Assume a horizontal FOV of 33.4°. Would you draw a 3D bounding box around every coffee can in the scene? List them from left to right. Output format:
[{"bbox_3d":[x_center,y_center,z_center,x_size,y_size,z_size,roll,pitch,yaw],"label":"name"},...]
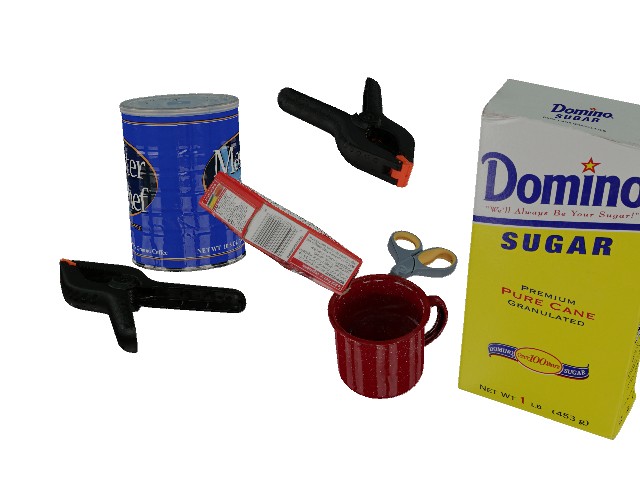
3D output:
[{"bbox_3d":[-0.120,-0.053,0.938,0.103,0.140,0.103,-2,14,0],"label":"coffee can"}]

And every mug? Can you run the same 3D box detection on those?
[{"bbox_3d":[0.066,0.087,0.991,0.117,0.081,0.093,-21,43,-19],"label":"mug"}]

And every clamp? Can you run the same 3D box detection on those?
[{"bbox_3d":[-0.206,0.060,1.105,0.210,0.036,0.164,14,20,29],"label":"clamp"},{"bbox_3d":[0.032,-0.113,1.077,0.120,0.039,0.171,-10,40,-18],"label":"clamp"}]

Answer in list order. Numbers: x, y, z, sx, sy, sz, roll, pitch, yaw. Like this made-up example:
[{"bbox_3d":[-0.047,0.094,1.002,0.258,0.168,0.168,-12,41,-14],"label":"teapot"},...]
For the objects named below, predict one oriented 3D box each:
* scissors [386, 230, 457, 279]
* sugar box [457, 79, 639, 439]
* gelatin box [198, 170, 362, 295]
[{"bbox_3d":[0.084,0.026,1.259,0.201,0.016,0.096,-10,40,-45],"label":"scissors"},{"bbox_3d":[0.124,0.013,0.547,0.093,0.176,0.048,15,38,24],"label":"sugar box"},{"bbox_3d":[-0.026,-0.004,0.686,0.089,0.030,0.073,31,3,-34],"label":"gelatin box"}]
